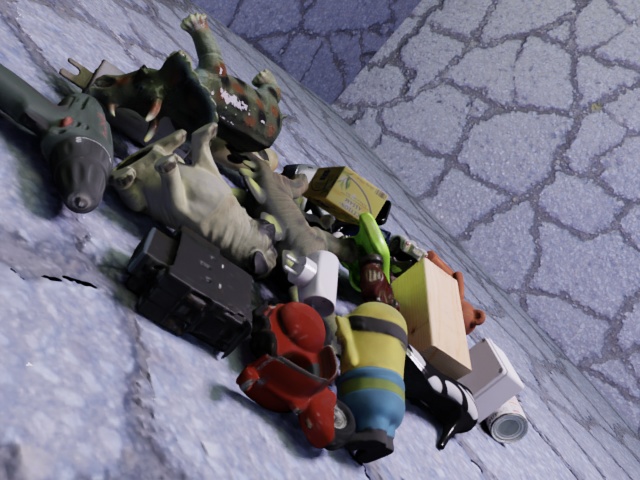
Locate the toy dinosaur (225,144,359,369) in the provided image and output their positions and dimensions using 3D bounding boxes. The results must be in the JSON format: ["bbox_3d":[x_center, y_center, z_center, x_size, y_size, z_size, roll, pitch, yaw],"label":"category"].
[{"bbox_3d":[-0.043,0.014,0.796,0.198,0.105,0.472,4,46,-54],"label":"toy dinosaur"}]

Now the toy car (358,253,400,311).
[{"bbox_3d":[0.096,0.099,0.833,0.202,0.053,0.089,64,19,-55],"label":"toy car"}]

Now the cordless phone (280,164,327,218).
[{"bbox_3d":[-0.022,-0.060,1.092,0.184,0.089,0.146,64,18,5],"label":"cordless phone"}]

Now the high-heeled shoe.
[{"bbox_3d":[0.155,0.189,0.798,0.248,0.086,0.145,60,36,-5],"label":"high-heeled shoe"}]

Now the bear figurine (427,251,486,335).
[{"bbox_3d":[0.280,0.136,1.222,0.132,0.120,0.196,33,24,-20],"label":"bear figurine"}]

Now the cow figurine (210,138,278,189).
[{"bbox_3d":[-0.157,-0.163,0.974,0.195,0.085,0.127,14,57,-40],"label":"cow figurine"}]

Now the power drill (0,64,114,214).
[{"bbox_3d":[-0.313,-0.135,0.566,0.207,0.086,0.232,30,18,-27],"label":"power drill"}]

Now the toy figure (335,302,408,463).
[{"bbox_3d":[0.062,0.157,0.624,0.089,0.082,0.180,0,47,-1],"label":"toy figure"}]

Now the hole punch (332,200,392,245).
[{"bbox_3d":[0.090,-0.021,1.112,0.142,0.116,0.092,-64,148,-55],"label":"hole punch"}]

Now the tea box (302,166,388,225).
[{"bbox_3d":[0.040,-0.080,0.969,0.098,0.068,0.170,32,-2,-15],"label":"tea box"}]

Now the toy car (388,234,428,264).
[{"bbox_3d":[0.163,0.024,1.194,0.073,0.056,0.202,33,-16,-19],"label":"toy car"}]

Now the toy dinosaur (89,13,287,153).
[{"bbox_3d":[-0.133,-0.197,0.823,0.404,0.131,0.192,12,57,-55],"label":"toy dinosaur"}]

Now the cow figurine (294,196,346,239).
[{"bbox_3d":[0.000,-0.004,0.991,0.167,0.068,0.098,31,24,-29],"label":"cow figurine"}]

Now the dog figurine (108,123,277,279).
[{"bbox_3d":[-0.155,-0.028,0.664,0.173,0.121,0.190,5,-50,45],"label":"dog figurine"}]

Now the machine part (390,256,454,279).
[{"bbox_3d":[0.186,0.067,1.033,0.139,0.039,0.084,24,-16,1],"label":"machine part"}]

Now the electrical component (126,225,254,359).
[{"bbox_3d":[-0.135,0.046,0.565,0.134,0.058,0.115,37,15,-23],"label":"electrical component"}]

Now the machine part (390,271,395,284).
[{"bbox_3d":[0.159,0.107,1.108,0.179,0.056,0.179,38,16,-13],"label":"machine part"}]

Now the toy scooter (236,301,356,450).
[{"bbox_3d":[-0.037,0.128,0.565,0.135,0.075,0.184,29,26,-37],"label":"toy scooter"}]

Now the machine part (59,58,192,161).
[{"bbox_3d":[-0.268,-0.188,0.809,0.243,0.079,0.079,33,19,-29],"label":"machine part"}]
